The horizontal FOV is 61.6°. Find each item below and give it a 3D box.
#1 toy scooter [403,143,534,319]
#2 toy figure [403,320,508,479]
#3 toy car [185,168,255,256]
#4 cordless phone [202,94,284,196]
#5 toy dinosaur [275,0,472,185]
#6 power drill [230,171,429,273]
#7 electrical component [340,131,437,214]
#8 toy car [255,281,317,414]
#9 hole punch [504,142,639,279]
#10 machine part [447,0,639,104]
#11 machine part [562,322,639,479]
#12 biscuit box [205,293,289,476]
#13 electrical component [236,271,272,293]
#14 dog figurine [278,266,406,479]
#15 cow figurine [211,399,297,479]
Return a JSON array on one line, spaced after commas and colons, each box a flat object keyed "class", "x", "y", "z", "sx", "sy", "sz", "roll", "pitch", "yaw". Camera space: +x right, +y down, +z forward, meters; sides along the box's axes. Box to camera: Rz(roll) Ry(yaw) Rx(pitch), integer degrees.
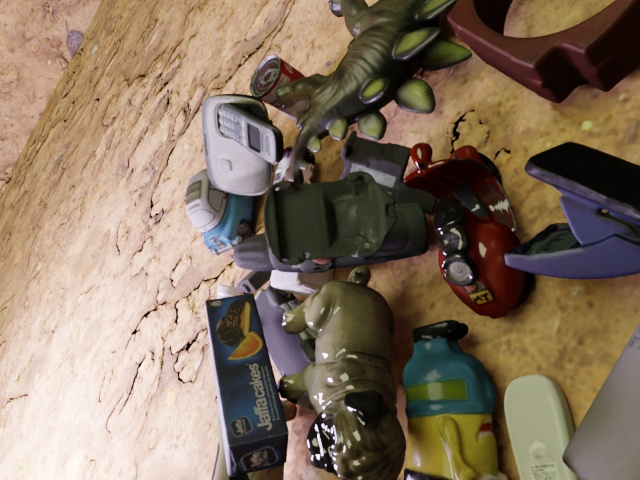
[{"class": "toy scooter", "x": 0.133, "y": -0.023, "z": 0.501, "sx": 0.075, "sy": 0.135, "sz": 0.184, "roll": -24, "pitch": 56, "yaw": 36}, {"class": "toy figure", "x": 0.113, "y": 0.165, "z": 0.475, "sx": 0.089, "sy": 0.082, "sz": 0.180, "roll": -35, "pitch": 53, "yaw": 47}, {"class": "toy car", "x": -0.166, "y": -0.062, "z": 0.866, "sx": 0.109, "sy": 0.103, "sz": 0.161, "roll": -17, "pitch": 58, "yaw": 43}, {"class": "cordless phone", "x": -0.091, "y": -0.117, "z": 0.738, "sx": 0.184, "sy": 0.089, "sz": 0.146, "roll": 40, "pitch": 137, "yaw": 49}, {"class": "toy dinosaur", "x": 0.092, "y": -0.252, "z": 0.688, "sx": 0.199, "sy": 0.105, "sz": 0.471, "roll": 31, "pitch": 90, "yaw": 42}, {"class": "power drill", "x": -0.001, "y": -0.002, "z": 0.550, "sx": 0.232, "sy": 0.207, "sz": 0.086, "roll": -7, "pitch": 77, "yaw": 5}, {"class": "electrical component", "x": 0.079, "y": -0.072, "z": 0.623, "sx": 0.048, "sy": 0.119, "sz": 0.074, "roll": -64, "pitch": -14, "yaw": -50}, {"class": "toy car", "x": -0.036, "y": 0.127, "z": 0.671, "sx": 0.073, "sy": 0.056, "sz": 0.202, "roll": -58, "pitch": 39, "yaw": 13}, {"class": "hole punch", "x": 0.218, "y": -0.012, "z": 0.417, "sx": 0.116, "sy": 0.142, "sz": 0.092, "roll": 29, "pitch": 121, "yaw": 34}, {"class": "machine part", "x": 0.244, "y": -0.251, "z": 0.521, "sx": 0.201, "sy": 0.087, "sz": 0.201, "roll": -49, "pitch": 48, "yaw": 14}, {"class": "machine part", "x": 0.242, "y": 0.101, "z": 0.367, "sx": 0.079, "sy": 0.079, "sz": 0.243, "roll": 33, "pitch": 98, "yaw": 49}, {"class": "biscuit box", "x": -0.084, "y": 0.149, "z": 0.588, "sx": 0.203, "sy": 0.063, "sz": 0.059, "roll": -114, "pitch": 21, "yaw": -49}, {"class": "electrical component", "x": -0.083, "y": 0.049, "z": 0.753, "sx": 0.063, "sy": 0.021, "sz": 0.094, "roll": -42, "pitch": 11, "yaw": -28}, {"class": "dog figurine", "x": 0.038, "y": 0.114, "z": 0.494, "sx": 0.190, "sy": 0.121, "sz": 0.172, "roll": -177, "pitch": 90, "yaw": -77}, {"class": "cow figurine", "x": -0.085, "y": 0.266, "z": 0.590, "sx": 0.086, "sy": 0.127, "sz": 0.195, "roll": -10, "pitch": 61, "yaw": 25}]
